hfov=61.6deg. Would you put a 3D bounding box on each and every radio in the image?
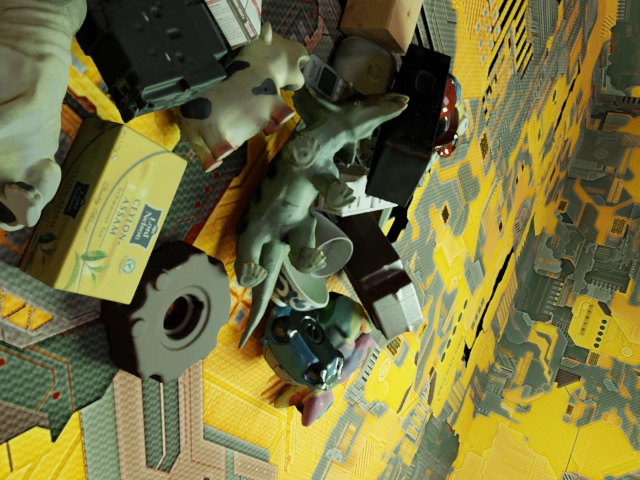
[{"bbox_3d":[0.135,-0.179,0.821,0.131,0.073,0.229,110,-4,-60],"label":"radio"}]

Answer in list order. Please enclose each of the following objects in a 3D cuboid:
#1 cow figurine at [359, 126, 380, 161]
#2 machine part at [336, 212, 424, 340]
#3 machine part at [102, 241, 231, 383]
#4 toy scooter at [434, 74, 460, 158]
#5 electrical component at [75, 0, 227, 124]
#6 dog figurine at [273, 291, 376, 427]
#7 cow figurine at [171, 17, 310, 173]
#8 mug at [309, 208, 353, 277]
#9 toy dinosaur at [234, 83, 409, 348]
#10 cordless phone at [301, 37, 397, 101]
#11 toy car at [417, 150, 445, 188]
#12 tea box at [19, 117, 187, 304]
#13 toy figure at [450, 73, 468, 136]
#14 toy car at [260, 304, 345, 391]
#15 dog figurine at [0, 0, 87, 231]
[{"bbox_3d":[0.108,-0.185,0.948,0.167,0.098,0.068,-52,156,-46],"label":"cow figurine"},{"bbox_3d":[0.097,0.063,0.967,0.087,0.202,0.200,-28,138,-3],"label":"machine part"},{"bbox_3d":[-0.185,0.091,0.678,0.179,0.056,0.179,-33,132,-47],"label":"machine part"},{"bbox_3d":[0.223,-0.231,1.055,0.135,0.075,0.183,-44,130,-37],"label":"toy scooter"},{"bbox_3d":[-0.161,-0.194,0.538,0.134,0.058,0.114,-39,107,-41],"label":"electrical component"},{"bbox_3d":[0.002,0.225,0.987,0.219,0.109,0.191,-50,142,-28],"label":"dog figurine"},{"bbox_3d":[-0.092,-0.185,0.654,0.195,0.085,0.127,-39,101,-24],"label":"cow figurine"},{"bbox_3d":[-0.002,-0.003,0.859,0.081,0.107,0.109,-47,144,14],"label":"mug"},{"bbox_3d":[-0.042,-0.056,0.755,0.131,0.192,0.404,27,111,-18],"label":"toy dinosaur"},{"bbox_3d":[0.032,-0.260,0.829,0.184,0.089,0.146,24,84,-54],"label":"cordless phone"},{"bbox_3d":[0.211,-0.174,1.149,0.202,0.074,0.056,-49,141,-34],"label":"toy car"},{"bbox_3d":[-0.220,-0.028,0.556,0.098,0.068,0.169,27,80,-57],"label":"tea box"},{"bbox_3d":[0.270,-0.301,1.179,0.082,0.089,0.180,-55,135,-19],"label":"toy figure"},{"bbox_3d":[-0.039,0.182,0.894,0.103,0.161,0.109,-38,172,29],"label":"toy car"},{"bbox_3d":[-0.248,-0.122,0.456,0.172,0.121,0.190,120,-10,-55],"label":"dog figurine"}]
